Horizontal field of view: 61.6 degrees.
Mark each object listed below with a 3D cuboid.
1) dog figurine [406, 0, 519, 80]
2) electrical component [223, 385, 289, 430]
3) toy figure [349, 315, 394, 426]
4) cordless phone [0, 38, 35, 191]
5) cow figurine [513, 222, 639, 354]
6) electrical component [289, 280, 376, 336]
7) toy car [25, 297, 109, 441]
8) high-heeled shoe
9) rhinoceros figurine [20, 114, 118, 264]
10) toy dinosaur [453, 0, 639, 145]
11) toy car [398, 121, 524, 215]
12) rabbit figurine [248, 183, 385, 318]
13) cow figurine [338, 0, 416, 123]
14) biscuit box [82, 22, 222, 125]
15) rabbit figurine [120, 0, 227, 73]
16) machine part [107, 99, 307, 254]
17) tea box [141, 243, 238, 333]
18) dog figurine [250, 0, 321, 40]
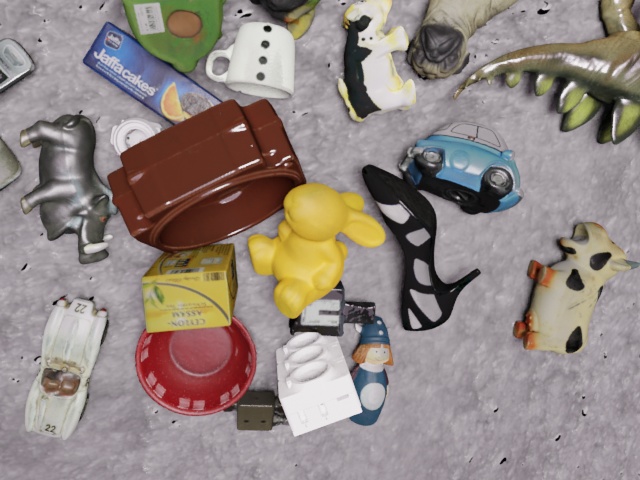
[{"bbox_3d":[0.209,-0.298,0.688,0.172,0.121,0.190,7,114,-4],"label":"dog figurine"},{"bbox_3d":[-0.089,0.236,0.777,0.102,0.045,0.078,-1,129,-3],"label":"electrical component"},{"bbox_3d":[0.075,0.188,0.777,0.064,0.058,0.154,1,101,-45],"label":"toy figure"},{"bbox_3d":[-0.408,-0.144,0.657,0.184,0.089,0.146,-39,101,-6],"label":"cordless phone"},{"bbox_3d":[0.366,0.070,0.769,0.127,0.085,0.194,12,97,-2],"label":"cow figurine"},{"bbox_3d":[0.016,0.094,0.756,0.119,0.048,0.074,-2,101,-6],"label":"electrical component"},{"bbox_3d":[-0.345,0.174,0.731,0.073,0.056,0.201,17,99,-8],"label":"toy car"},{"bbox_3d":[0.106,0.020,0.736,0.145,0.086,0.248,-39,103,27],"label":"high-heeled shoe"},{"bbox_3d":[-0.315,-0.063,0.687,0.112,0.073,0.190,-7,100,-15],"label":"rhinoceros figurine"},{"bbox_3d":[0.417,-0.224,0.711,0.472,0.105,0.198,7,103,-2],"label":"toy dinosaur"},{"bbox_3d":[0.193,-0.104,0.718,0.162,0.109,0.103,22,75,2],"label":"toy car"},{"bbox_3d":[-0.001,-0.002,0.669,0.162,0.122,0.173,-16,143,-16],"label":"rabbit figurine"},{"bbox_3d":[0.063,-0.242,0.691,0.098,0.068,0.167,-14,101,3],"label":"cow figurine"},{"bbox_3d":[-0.190,-0.185,0.678,0.202,0.059,0.063,34,96,-10],"label":"biscuit box"},{"bbox_3d":[-0.161,-0.291,0.623,0.121,0.159,0.170,-13,60,-2],"label":"rabbit figurine"},{"bbox_3d":[-0.121,-0.064,0.630,0.201,0.201,0.087,-26,78,0],"label":"machine part"},{"bbox_3d":[-0.155,0.054,0.670,0.098,0.170,0.068,-4,100,-4],"label":"tea box"},{"bbox_3d":[0.007,-0.356,0.650,0.108,0.191,0.219,39,129,-14],"label":"dog figurine"}]
